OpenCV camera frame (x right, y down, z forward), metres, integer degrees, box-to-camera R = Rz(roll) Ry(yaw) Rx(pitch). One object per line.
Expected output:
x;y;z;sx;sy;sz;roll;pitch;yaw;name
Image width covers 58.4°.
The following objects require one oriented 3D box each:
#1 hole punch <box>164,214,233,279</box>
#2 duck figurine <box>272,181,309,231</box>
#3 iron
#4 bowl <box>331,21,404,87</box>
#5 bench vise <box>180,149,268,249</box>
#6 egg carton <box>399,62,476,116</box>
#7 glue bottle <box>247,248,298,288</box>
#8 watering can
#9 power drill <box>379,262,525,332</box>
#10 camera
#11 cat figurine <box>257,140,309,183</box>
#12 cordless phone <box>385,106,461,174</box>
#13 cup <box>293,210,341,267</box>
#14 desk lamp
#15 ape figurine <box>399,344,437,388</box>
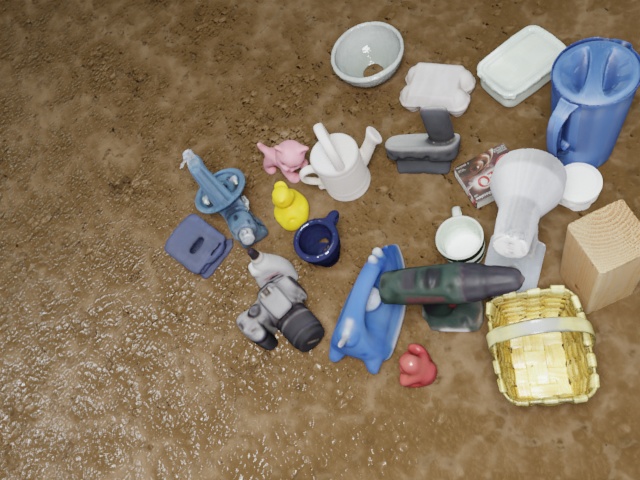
-0.258;0.012;1.225;0.100;0.091;0.109;31;80;28;hole punch
-0.070;-0.076;1.204;0.077;0.086;0.104;-21;62;9;duck figurine
0.089;0.101;1.040;0.118;0.142;0.258;11;71;23;iron
0.112;-0.405;1.295;0.167;0.075;0.167;-7;65;16;bowl
-0.190;-0.092;1.174;0.206;0.220;0.121;36;82;28;bench vise
0.249;-0.319;1.214;0.150;0.069;0.107;11;71;23;egg carton
-0.103;0.053;1.108;0.078;0.173;0.037;-34;61;2;glue bottle
0.038;-0.169;1.147;0.173;0.194;0.100;-44;61;-4;watering can
0.221;0.093;0.961;0.229;0.209;0.075;-2;66;18;power drill
-0.070;0.156;1.092;0.143;0.101;0.136;-44;61;-4;camera
-0.079;-0.183;1.236;0.127;0.118;0.067;21;75;25;cat figurine
0.195;-0.210;1.118;0.147;0.185;0.094;-1;67;18;cordless phone
0.010;0.004;1.136;0.091;0.095;0.118;27;78;27;cup
0.337;-0.019;0.969;0.117;0.214;0.203;11;71;23;desk lamp
0.162;0.218;0.992;0.076;0.092;0.078;34;81;28;ape figurine
